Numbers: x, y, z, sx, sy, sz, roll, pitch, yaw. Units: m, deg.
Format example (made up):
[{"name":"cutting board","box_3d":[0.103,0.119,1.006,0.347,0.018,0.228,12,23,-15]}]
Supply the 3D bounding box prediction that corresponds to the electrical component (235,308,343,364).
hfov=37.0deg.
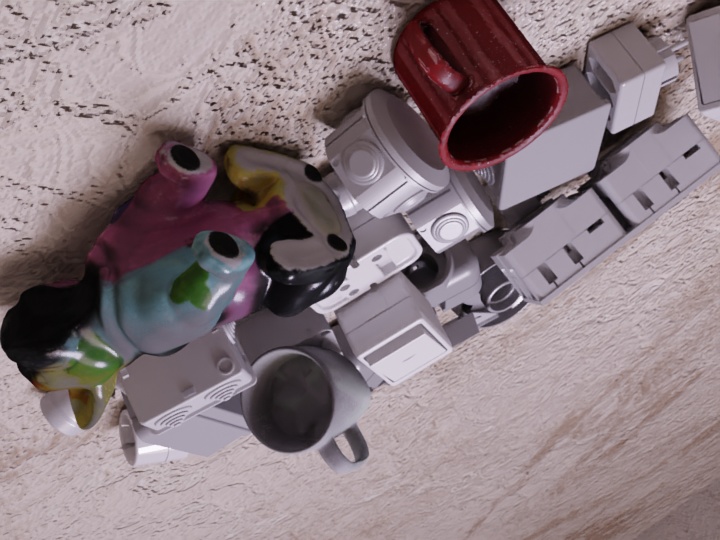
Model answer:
[{"name":"electrical component","box_3d":[-0.061,0.063,0.916,0.078,0.057,0.113,-27,153,-4]}]

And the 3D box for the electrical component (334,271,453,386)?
[{"name":"electrical component","box_3d":[0.031,0.052,0.865,0.062,0.061,0.096,-32,149,9]}]

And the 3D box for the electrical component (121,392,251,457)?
[{"name":"electrical component","box_3d":[-0.140,0.101,0.883,0.057,0.078,0.113,-32,153,12]}]

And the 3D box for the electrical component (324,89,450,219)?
[{"name":"electrical component","box_3d":[0.019,-0.078,0.727,0.051,0.080,0.080,-36,153,25]}]

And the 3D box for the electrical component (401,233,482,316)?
[{"name":"electrical component","box_3d":[0.055,0.007,0.935,0.095,0.053,0.059,-28,153,-3]}]

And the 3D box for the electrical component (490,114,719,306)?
[{"name":"electrical component","box_3d":[0.202,-0.052,0.909,0.186,0.060,0.105,-38,180,1]}]

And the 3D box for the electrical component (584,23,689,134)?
[{"name":"electrical component","box_3d":[0.217,-0.154,0.823,0.077,0.047,0.065,-26,153,-7]}]

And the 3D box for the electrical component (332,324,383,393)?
[{"name":"electrical component","box_3d":[-0.019,0.094,1.015,0.059,0.053,0.095,-3,143,-42]}]

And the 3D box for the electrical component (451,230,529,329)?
[{"name":"electrical component","box_3d":[0.121,0.006,1.015,0.099,0.064,0.099,-19,138,-18]}]

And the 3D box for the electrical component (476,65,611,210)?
[{"name":"electrical component","box_3d":[0.138,-0.103,0.831,0.100,0.048,0.099,-24,153,-10]}]

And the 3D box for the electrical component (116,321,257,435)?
[{"name":"electrical component","box_3d":[-0.137,0.062,0.796,0.100,0.099,0.048,-28,166,-4]}]

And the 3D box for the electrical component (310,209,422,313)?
[{"name":"electrical component","box_3d":[-0.009,-0.019,0.821,0.095,0.059,0.053,-32,154,5]}]

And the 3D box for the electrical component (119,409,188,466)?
[{"name":"electrical component","box_3d":[-0.181,0.143,0.941,0.047,0.055,0.055,-8,147,-29]}]

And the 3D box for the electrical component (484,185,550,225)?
[{"name":"electrical component","box_3d":[0.139,-0.070,0.896,0.062,0.043,0.043,-36,153,10]}]

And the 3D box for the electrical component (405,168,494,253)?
[{"name":"electrical component","box_3d":[0.062,-0.056,0.806,0.051,0.080,0.080,-31,154,14]}]

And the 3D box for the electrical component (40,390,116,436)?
[{"name":"electrical component","box_3d":[-0.221,0.101,0.846,0.046,0.040,0.040,-41,152,9]}]

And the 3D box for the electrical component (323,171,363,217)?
[{"name":"electrical component","box_3d":[0.003,-0.065,0.782,0.061,0.035,0.035,-30,153,-3]}]

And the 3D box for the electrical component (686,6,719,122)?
[{"name":"electrical component","box_3d":[0.292,-0.168,0.828,0.062,0.096,0.061,-12,169,40]}]
